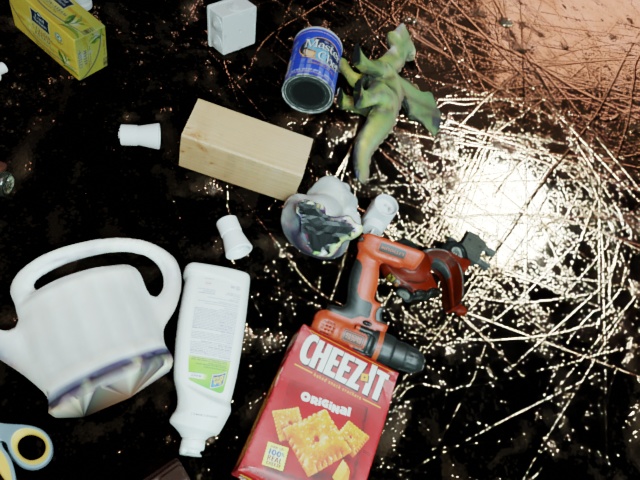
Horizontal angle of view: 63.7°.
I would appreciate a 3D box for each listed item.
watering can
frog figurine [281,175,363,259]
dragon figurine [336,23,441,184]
[{"bbox_3d":[-0.336,0.120,0.658,0.350,0.102,0.227,-20,70,-27],"label":"watering can"},{"bbox_3d":[0.003,-0.045,0.885,0.137,0.120,0.162,7,24,-5],"label":"frog figurine"},{"bbox_3d":[0.158,-0.281,1.063,0.242,0.120,0.417,8,67,-24],"label":"dragon figurine"}]
